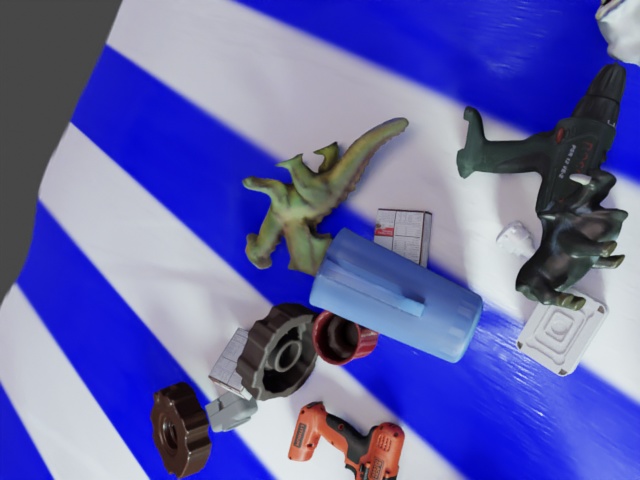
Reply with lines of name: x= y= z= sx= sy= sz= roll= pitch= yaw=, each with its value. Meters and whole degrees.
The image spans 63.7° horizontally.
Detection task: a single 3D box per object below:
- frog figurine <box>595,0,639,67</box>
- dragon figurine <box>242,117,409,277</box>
frog figurine: x=0.462 y=-0.290 z=0.692 sx=0.159 sy=0.124 sz=0.136 roll=43 pitch=100 yaw=-8
dragon figurine: x=0.003 y=-0.047 z=0.944 sx=0.407 sy=0.123 sz=0.243 roll=-16 pitch=91 yaw=31
